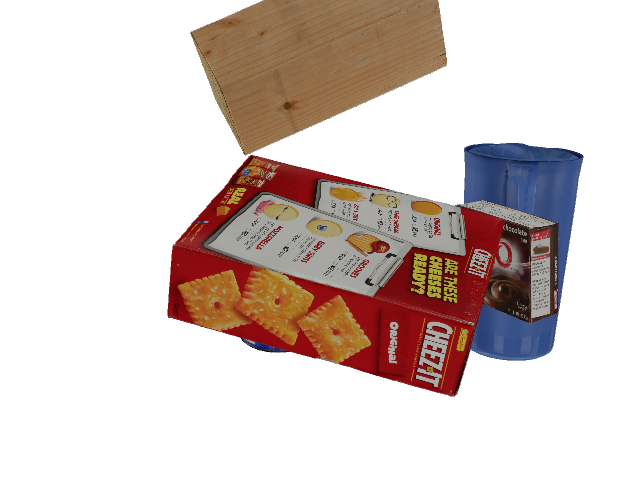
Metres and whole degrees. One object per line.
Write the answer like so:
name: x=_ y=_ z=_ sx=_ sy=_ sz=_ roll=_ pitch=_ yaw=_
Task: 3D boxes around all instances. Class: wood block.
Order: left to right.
wood block: x=0.000 y=-0.174 z=0.971 sx=0.206 sy=0.090 sz=0.091 roll=-24 pitch=-39 yaw=-5

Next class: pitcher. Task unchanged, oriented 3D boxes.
pitcher: x=0.222 y=0.012 z=1.226 sx=0.149 sy=0.243 sz=0.145 roll=-6 pitch=15 yaw=-33

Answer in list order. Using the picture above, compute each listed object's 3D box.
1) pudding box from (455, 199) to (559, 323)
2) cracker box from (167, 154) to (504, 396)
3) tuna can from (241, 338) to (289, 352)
pudding box: x=0.171 y=0.017 z=0.986 sx=0.039 sy=0.090 sz=0.114 roll=-14 pitch=19 yaw=-29
cracker box: x=0.016 y=0.020 z=0.792 sx=0.214 sy=0.072 sz=0.164 roll=15 pitch=31 yaw=10
tuna can: x=-0.038 y=0.072 z=1.020 sx=0.086 sy=0.034 sz=0.086 roll=-1 pitch=25 yaw=0
